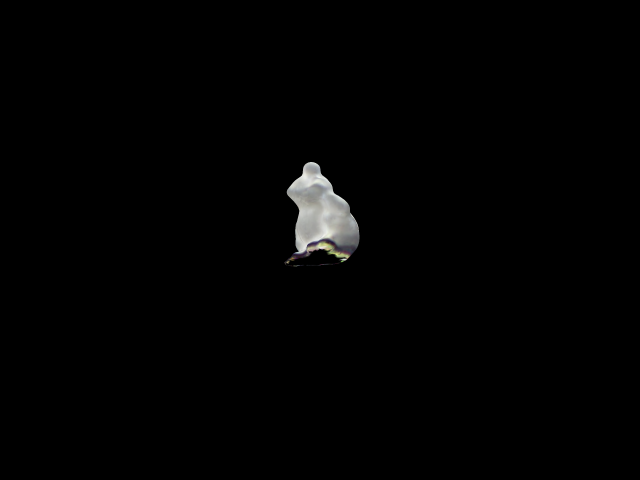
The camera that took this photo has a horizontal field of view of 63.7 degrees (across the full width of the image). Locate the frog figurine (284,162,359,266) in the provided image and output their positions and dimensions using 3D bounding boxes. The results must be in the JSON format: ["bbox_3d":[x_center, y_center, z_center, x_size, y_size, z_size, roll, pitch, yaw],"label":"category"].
[{"bbox_3d":[0.003,-0.043,0.850,0.122,0.162,0.135,6,-22,-14],"label":"frog figurine"}]
